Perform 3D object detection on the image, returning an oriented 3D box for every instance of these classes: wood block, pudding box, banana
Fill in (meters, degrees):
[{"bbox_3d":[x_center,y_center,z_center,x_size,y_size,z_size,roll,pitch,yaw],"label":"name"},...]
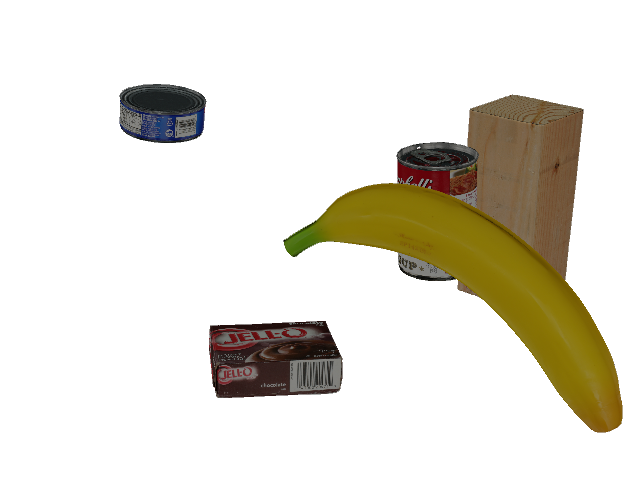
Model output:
[{"bbox_3d":[0.213,-0.041,1.147,0.090,0.206,0.090,19,28,37],"label":"wood block"},{"bbox_3d":[-0.042,0.106,0.962,0.113,0.039,0.090,0,18,-9],"label":"pudding box"},{"bbox_3d":[0.080,0.022,0.556,0.198,0.070,0.037,30,19,13],"label":"banana"}]

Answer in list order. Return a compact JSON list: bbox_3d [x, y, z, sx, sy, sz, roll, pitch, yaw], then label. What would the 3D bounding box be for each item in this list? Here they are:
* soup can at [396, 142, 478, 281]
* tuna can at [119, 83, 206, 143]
[{"bbox_3d":[0.099,-0.025,0.903,0.068,0.102,0.068,-2,22,1],"label":"soup can"},{"bbox_3d":[-0.158,-0.127,1.069,0.086,0.034,0.086,5,26,-3],"label":"tuna can"}]
